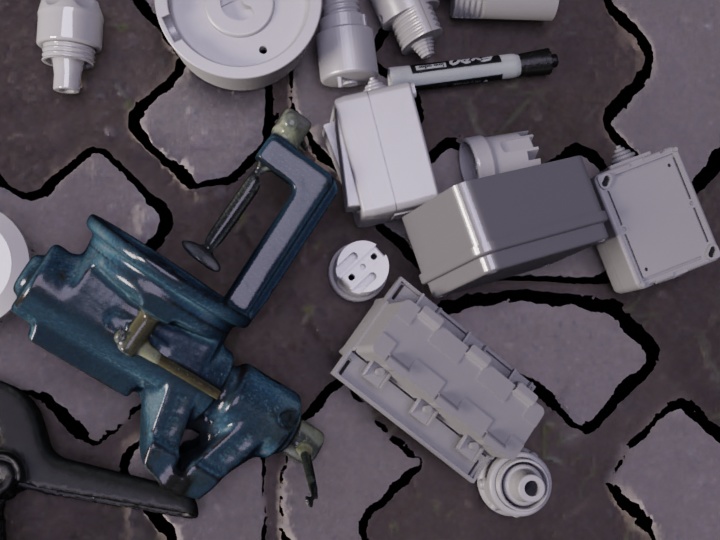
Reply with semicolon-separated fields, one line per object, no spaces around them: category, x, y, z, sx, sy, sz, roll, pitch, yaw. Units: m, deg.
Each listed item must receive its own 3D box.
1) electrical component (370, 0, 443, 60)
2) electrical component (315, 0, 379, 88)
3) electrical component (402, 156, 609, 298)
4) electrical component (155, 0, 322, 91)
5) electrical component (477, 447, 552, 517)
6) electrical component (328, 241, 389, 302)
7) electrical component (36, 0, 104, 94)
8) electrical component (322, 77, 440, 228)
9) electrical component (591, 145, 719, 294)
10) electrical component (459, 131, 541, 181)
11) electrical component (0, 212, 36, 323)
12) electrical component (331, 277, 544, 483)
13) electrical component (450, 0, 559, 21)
electrical component;0.031;-0.184;0.743;0.043;0.043;0.081;-22;87;-7
electrical component;-0.011;-0.161;0.739;0.040;0.040;0.078;-7;85;-5
electrical component;0.095;-0.027;0.700;0.113;0.078;0.057;-15;82;-32
electrical component;-0.081;-0.173;0.724;0.108;0.060;0.108;0;84;-5
electrical component;0.106;0.141;0.708;0.048;0.062;0.048;1;84;-5
electrical component;0.000;0.000;0.721;0.040;0.046;0.040;1;84;-5
electrical component;-0.195;-0.150;0.722;0.043;0.043;0.062;3;86;-5
electrical component;0.011;-0.081;0.722;0.061;0.061;0.096;-14;86;-6
electrical component;0.191;-0.038;0.733;0.062;0.061;0.096;-21;87;-6
electrical component;0.096;-0.075;0.741;0.046;0.040;0.040;-12;86;-11
electrical component;-0.251;-0.001;0.698;0.080;0.051;0.080;0;84;-5
electrical component;0.054;0.071;0.697;0.121;0.063;0.078;39;74;-11
electrical component;0.095;-0.197;0.750;0.081;0.043;0.043;1;84;-4
